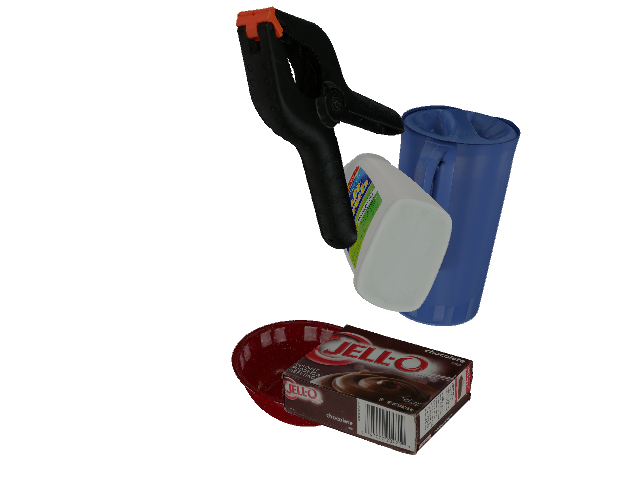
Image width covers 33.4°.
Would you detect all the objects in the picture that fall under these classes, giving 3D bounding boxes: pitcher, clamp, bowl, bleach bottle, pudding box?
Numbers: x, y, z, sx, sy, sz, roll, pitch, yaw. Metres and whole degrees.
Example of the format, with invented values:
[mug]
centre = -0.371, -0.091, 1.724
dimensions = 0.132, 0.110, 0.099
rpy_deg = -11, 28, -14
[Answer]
[pitcher]
centre = 0.142, -0.024, 1.231
dimensions = 0.149, 0.243, 0.145
rpy_deg = -4, 26, -20
[clamp]
centre = -0.004, -0.077, 0.706
dimensions = 0.039, 0.120, 0.171
rpy_deg = -9, -36, 36
[bowl]
centre = -0.016, 0.151, 1.153
dimensions = 0.162, 0.055, 0.162
rpy_deg = 3, 28, -2
[bleach bottle]
centre = 0.051, -0.021, 1.008
dimensions = 0.068, 0.102, 0.251
rpy_deg = 19, 11, -15
[pudding box]
centre = 0.042, 0.106, 0.780
dimensions = 0.114, 0.039, 0.089
rpy_deg = 16, 29, 30
